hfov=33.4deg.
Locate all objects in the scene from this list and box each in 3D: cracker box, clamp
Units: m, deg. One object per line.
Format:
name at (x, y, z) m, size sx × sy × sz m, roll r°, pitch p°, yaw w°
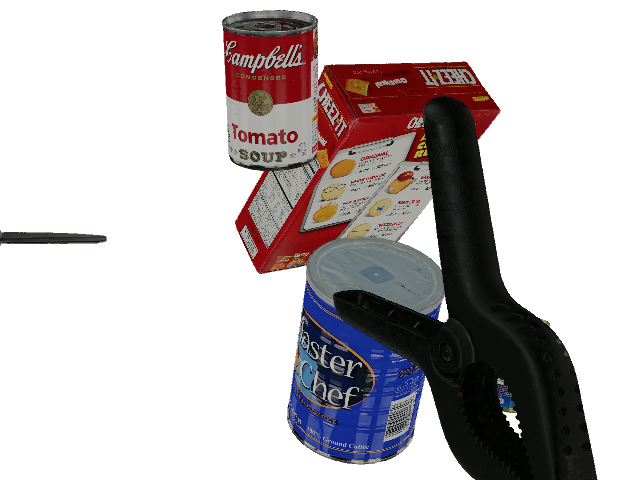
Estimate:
cracker box at (0.036, -0.066, 0.970) m, size 0.163 × 0.072 × 0.214 m, roll -9°, pitch -32°, yaw -36°
clamp at (0.077, 0.043, 0.527) m, size 0.036 × 0.165 × 0.210 m, roll -7°, pitch 44°, yaw -28°

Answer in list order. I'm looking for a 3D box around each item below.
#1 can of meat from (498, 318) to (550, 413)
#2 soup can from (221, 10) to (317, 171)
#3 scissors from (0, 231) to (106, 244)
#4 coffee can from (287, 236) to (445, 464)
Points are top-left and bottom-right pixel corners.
can of meat at (0.217, 0.137, 1.192) m, size 0.058 × 0.084 × 0.102 m, roll 8°, pitch 13°, yaw 25°
soup can at (-0.036, -0.109, 0.771) m, size 0.068 × 0.102 × 0.068 m, roll 0°, pitch 24°, yaw 0°
scissors at (-0.287, 0.004, 0.876) m, size 0.202 × 0.016 × 0.096 m, roll 7°, pitch 24°, yaw 6°
coffee can at (0.032, 0.082, 0.808) m, size 0.102 × 0.140 × 0.103 m, roll 6°, pitch 31°, yaw -4°
